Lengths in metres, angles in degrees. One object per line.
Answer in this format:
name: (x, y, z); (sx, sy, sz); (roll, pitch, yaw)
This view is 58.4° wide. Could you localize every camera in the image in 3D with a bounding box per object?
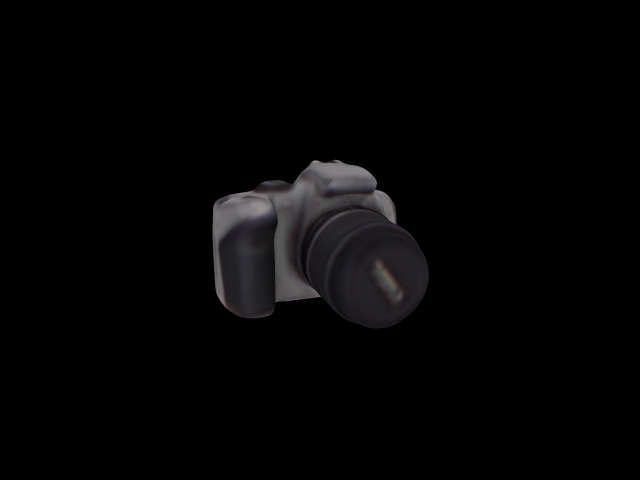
camera: (0.004, 0.001, 0.400); (0.143, 0.101, 0.136); (-6, 17, -19)
